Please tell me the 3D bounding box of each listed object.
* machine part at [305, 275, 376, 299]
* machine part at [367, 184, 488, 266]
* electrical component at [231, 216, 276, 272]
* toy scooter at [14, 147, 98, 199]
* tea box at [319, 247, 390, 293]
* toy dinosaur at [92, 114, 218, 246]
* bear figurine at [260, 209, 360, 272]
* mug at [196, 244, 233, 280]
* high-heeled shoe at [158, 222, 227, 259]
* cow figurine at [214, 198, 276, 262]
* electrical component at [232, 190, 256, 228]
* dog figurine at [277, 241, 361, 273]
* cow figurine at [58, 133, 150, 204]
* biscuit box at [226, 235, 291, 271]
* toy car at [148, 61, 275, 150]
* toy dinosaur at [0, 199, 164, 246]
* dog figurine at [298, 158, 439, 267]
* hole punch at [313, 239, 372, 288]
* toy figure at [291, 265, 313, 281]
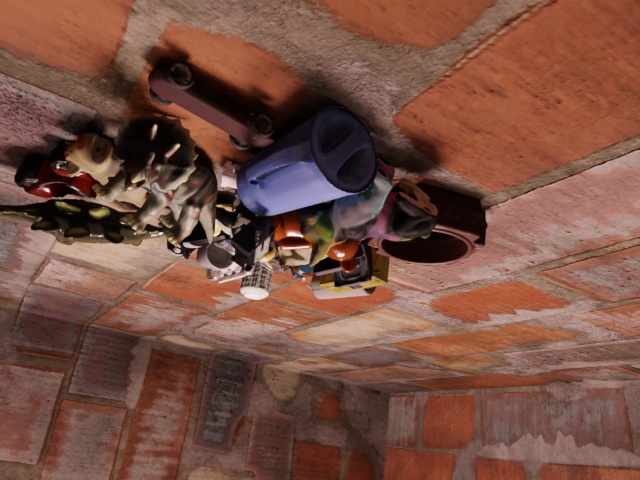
[{"bbox_3d":[0.063,0.118,1.457,0.243,0.079,0.079,-11,151,37],"label":"machine part"},{"bbox_3d":[0.209,-0.021,1.065,0.201,0.087,0.201,14,158,-15],"label":"machine part"},{"bbox_3d":[-0.118,-0.002,0.951,0.048,0.075,0.119,37,153,15],"label":"electrical component"},{"bbox_3d":[-0.509,-0.122,1.078,0.184,0.075,0.135,-12,153,32],"label":"toy scooter"},{"bbox_3d":[0.083,0.065,1.295,0.068,0.098,0.170,26,153,-36],"label":"tea box"},{"bbox_3d":[-0.255,-0.099,0.976,0.131,0.192,0.404,47,-173,17],"label":"toy dinosaur"},{"bbox_3d":[-0.008,-0.022,1.047,0.196,0.120,0.131,20,161,11],"label":"bear figurine"},{"bbox_3d":[-0.273,0.049,1.377,0.081,0.109,0.107,1,175,-33],"label":"mug"},{"bbox_3d":[-0.289,0.013,1.291,0.249,0.086,0.145,10,148,36],"label":"high-heeled shoe"},{"bbox_3d":[-0.162,-0.025,1.140,0.167,0.068,0.098,31,144,11],"label":"cow figurine"},{"bbox_3d":[-0.144,-0.066,1.068,0.045,0.102,0.078,16,132,-25],"label":"electrical component"},{"bbox_3d":[-0.002,0.000,1.190,0.191,0.121,0.172,-10,-169,-1],"label":"dog figurine"},{"bbox_3d":[-0.390,-0.134,1.000,0.127,0.085,0.194,-2,157,8],"label":"cow figurine"},{"bbox_3d":[-0.142,0.012,1.288,0.059,0.063,0.202,-7,154,30],"label":"biscuit box"},{"bbox_3d":[-0.156,-0.198,0.800,0.202,0.053,0.089,25,157,-28],"label":"toy car"},{"bbox_3d":[-0.519,-0.042,1.137,0.471,0.105,0.198,2,178,-18],"label":"toy dinosaur"},{"bbox_3d":[0.071,-0.026,0.933,0.191,0.108,0.219,38,118,-11],"label":"dog figurine"},{"bbox_3d":[0.060,0.043,1.217,0.142,0.116,0.092,-18,135,44],"label":"hole punch"},{"bbox_3d":[-0.038,0.065,1.389,0.058,0.064,0.154,-25,174,-22],"label":"toy figure"}]
